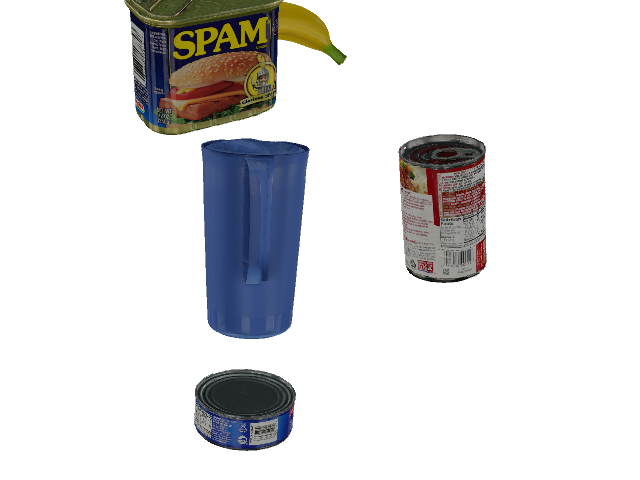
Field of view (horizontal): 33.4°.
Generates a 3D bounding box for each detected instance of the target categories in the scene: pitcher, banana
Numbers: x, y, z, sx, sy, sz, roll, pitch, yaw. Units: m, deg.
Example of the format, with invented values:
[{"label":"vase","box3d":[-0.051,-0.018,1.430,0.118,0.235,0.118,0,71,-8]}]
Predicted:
[{"label":"pitcher","box3d":[-0.084,-0.003,1.329,0.145,0.243,0.148,12,16,36]},{"label":"banana","box3d":[-0.052,-0.204,1.042,0.197,0.070,0.037,-12,-33,-46]}]

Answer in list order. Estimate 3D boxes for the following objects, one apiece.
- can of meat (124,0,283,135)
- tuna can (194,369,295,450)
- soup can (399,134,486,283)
[{"label":"can of meat","box3d":[-0.077,-0.125,0.717,0.101,0.084,0.057,-17,40,-26]},{"label":"tuna can","box3d":[-0.065,0.144,0.909,0.086,0.034,0.086,4,20,-2]},{"label":"soup can","box3d":[0.099,-0.026,0.853,0.068,0.102,0.068,-4,25,2]}]
